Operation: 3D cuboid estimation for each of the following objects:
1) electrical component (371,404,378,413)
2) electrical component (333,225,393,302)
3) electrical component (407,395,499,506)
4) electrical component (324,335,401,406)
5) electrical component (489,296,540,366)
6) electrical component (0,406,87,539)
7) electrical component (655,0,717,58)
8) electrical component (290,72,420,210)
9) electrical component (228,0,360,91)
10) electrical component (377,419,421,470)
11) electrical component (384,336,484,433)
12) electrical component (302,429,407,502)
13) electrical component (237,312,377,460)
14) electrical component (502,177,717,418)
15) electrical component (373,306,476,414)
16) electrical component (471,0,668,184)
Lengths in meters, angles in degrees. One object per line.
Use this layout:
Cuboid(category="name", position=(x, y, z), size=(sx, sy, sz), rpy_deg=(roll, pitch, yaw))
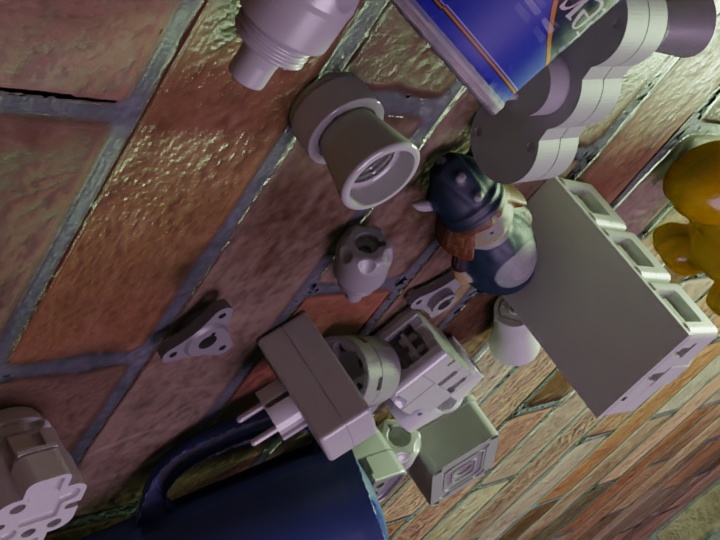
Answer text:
Cuboid(category="electrical component", position=(-0.013, 0.108, 0.829), size=(0.040, 0.040, 0.078), rpy_deg=(-14, 147, -37))
Cuboid(category="electrical component", position=(0.000, 0.000, 0.667), size=(0.035, 0.035, 0.061), rpy_deg=(-24, 155, -23))
Cuboid(category="electrical component", position=(0.084, 0.171, 1.034), size=(0.078, 0.057, 0.113), rpy_deg=(-29, 154, -13))
Cuboid(category="electrical component", position=(-0.004, 0.073, 0.765), size=(0.055, 0.055, 0.047), rpy_deg=(-48, 156, 25))
Cuboid(category="electrical component", position=(0.129, 0.047, 0.898), size=(0.044, 0.044, 0.065), rpy_deg=(-30, 149, -11))
Cuboid(category="electrical component", position=(-0.193, 0.114, 0.601), size=(0.058, 0.057, 0.078), rpy_deg=(-11, 145, -41))
Cuboid(category="electrical component", position=(0.168, -0.143, 0.621), size=(0.065, 0.044, 0.044), rpy_deg=(-11, 145, -33))
Cuboid(category="electrical component", position=(-0.004, -0.064, 0.529), size=(0.045, 0.055, 0.045), rpy_deg=(-28, 153, -15))
Cuboid(category="electrical component", position=(-0.031, -0.103, 0.443), size=(0.043, 0.043, 0.062), rpy_deg=(-1, 139, -50))
Cuboid(category="electrical component", position=(0.029, 0.164, 0.971), size=(0.043, 0.043, 0.062), rpy_deg=(-23, 153, -25))
Cuboid(category="electrical component", position=(0.065, 0.099, 0.905), size=(0.077, 0.043, 0.079), rpy_deg=(-38, 154, 5))
Cuboid(category="electrical component", position=(-0.017, 0.170, 0.907), size=(0.095, 0.059, 0.053), rpy_deg=(-9, 144, -43))
Cuboid(category="electrical component", position=(-0.044, 0.086, 0.704), size=(0.076, 0.083, 0.047), rpy_deg=(-31, 154, -9))
Cuboid(category="electrical component", position=(0.167, 0.018, 0.766), size=(0.062, 0.150, 0.089), rpy_deg=(3, 135, -51))
Cuboid(category="electrical component", position=(0.043, 0.072, 0.824), size=(0.056, 0.050, 0.089), rpy_deg=(-39, 154, 6))
Cuboid(category="electrical component", position=(0.102, -0.104, 0.593), size=(0.074, 0.052, 0.138), rpy_deg=(-11, 145, -41))
